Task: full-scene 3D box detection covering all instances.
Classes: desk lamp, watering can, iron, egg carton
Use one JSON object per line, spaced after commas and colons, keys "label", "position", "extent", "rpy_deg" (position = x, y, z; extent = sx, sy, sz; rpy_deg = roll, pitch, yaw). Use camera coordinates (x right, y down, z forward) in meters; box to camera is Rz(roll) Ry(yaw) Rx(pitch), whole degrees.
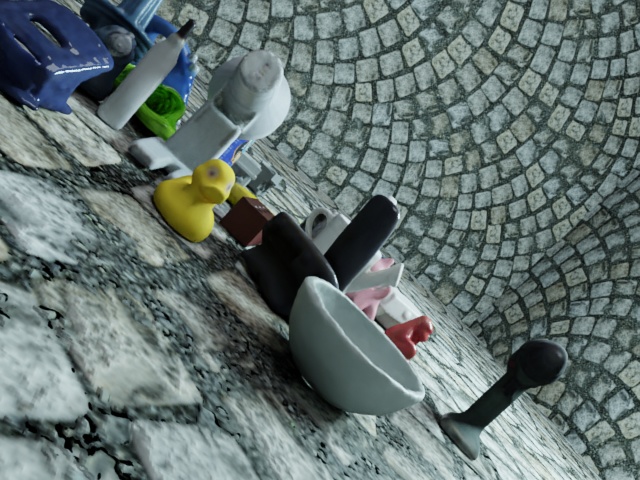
{"label": "desk lamp", "position": [-0.130, -0.165, 0.782], "extent": [0.118, 0.213, 0.203], "rpy_deg": [43, 7, -10]}
{"label": "watering can", "position": [0.058, 0.010, 0.923], "extent": [0.173, 0.194, 0.101], "rpy_deg": [43, 7, -14]}
{"label": "iron", "position": [-0.313, -0.356, 1.130], "extent": [0.258, 0.141, 0.119], "rpy_deg": [47, 7, 16]}
{"label": "egg carton", "position": [0.151, 0.145, 1.176], "extent": [0.151, 0.069, 0.107], "rpy_deg": [42, 8, -22]}

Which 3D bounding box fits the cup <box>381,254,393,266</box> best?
{"label": "cup", "position": [0.099, 0.063, 1.251], "extent": [0.092, 0.095, 0.117], "rpy_deg": [43, 7, -12]}

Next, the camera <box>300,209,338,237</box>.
{"label": "camera", "position": [0.033, 0.014, 1.135], "extent": [0.137, 0.100, 0.143], "rpy_deg": [41, 8, -29]}

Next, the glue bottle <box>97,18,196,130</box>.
{"label": "glue bottle", "position": [-0.222, -0.223, 0.752], "extent": [0.037, 0.173, 0.078], "rpy_deg": [41, 8, -27]}

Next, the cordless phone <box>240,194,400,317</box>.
{"label": "cordless phone", "position": [0.006, 0.003, 0.706], "extent": [0.147, 0.185, 0.094], "rpy_deg": [50, 9, 37]}

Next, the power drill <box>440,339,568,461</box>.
{"label": "power drill", "position": [0.283, 0.231, 0.867], "extent": [0.075, 0.208, 0.230], "rpy_deg": [47, 7, 17]}

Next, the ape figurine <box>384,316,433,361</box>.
{"label": "ape figurine", "position": [0.156, 0.168, 0.985], "extent": [0.076, 0.092, 0.078], "rpy_deg": [48, 8, 25]}

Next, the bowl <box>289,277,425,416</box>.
{"label": "bowl", "position": [0.023, 0.119, 0.579], "extent": [0.167, 0.074, 0.167], "rpy_deg": [44, 7, -6]}

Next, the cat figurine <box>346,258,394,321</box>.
{"label": "cat figurine", "position": [0.087, 0.075, 1.020], "extent": [0.067, 0.117, 0.127], "rpy_deg": [41, 8, -30]}

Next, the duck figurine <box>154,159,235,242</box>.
{"label": "duck figurine", "position": [-0.134, -0.056, 0.649], "extent": [0.078, 0.086, 0.104], "rpy_deg": [40, 8, -31]}

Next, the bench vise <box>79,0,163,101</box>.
{"label": "bench vise", "position": [-0.259, -0.303, 0.808], "extent": [0.122, 0.219, 0.206], "rpy_deg": [36, 11, -51]}

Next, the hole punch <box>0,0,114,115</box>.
{"label": "hole punch", "position": [-0.280, -0.191, 0.575], "extent": [0.108, 0.091, 0.101], "rpy_deg": [45, 7, 1]}
